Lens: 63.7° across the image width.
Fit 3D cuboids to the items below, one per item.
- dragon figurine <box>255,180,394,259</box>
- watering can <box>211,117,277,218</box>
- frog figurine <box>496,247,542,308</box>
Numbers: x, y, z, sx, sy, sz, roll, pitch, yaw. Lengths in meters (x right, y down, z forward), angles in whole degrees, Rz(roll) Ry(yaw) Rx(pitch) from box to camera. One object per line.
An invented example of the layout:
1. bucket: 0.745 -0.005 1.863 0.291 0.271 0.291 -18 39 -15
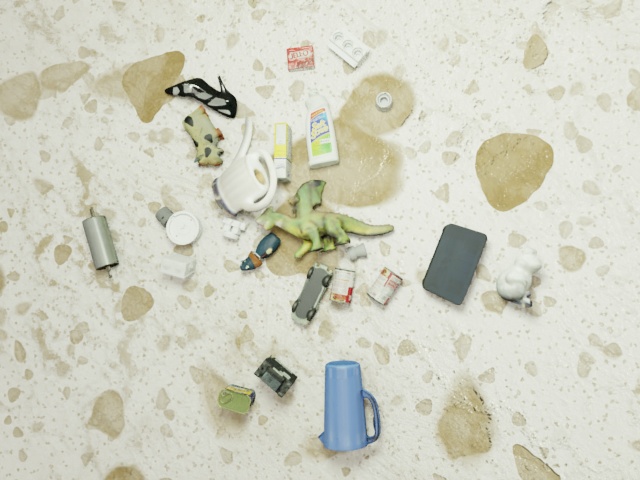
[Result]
1. dragon figurine: 0.005 -0.081 1.613 0.411 0.245 0.120 -15 -13 -8
2. watering can: -0.246 -0.219 1.640 0.222 0.355 0.103 -33 -34 18
3. frog figurine: 0.578 0.099 1.505 0.123 0.157 0.139 8 18 34
